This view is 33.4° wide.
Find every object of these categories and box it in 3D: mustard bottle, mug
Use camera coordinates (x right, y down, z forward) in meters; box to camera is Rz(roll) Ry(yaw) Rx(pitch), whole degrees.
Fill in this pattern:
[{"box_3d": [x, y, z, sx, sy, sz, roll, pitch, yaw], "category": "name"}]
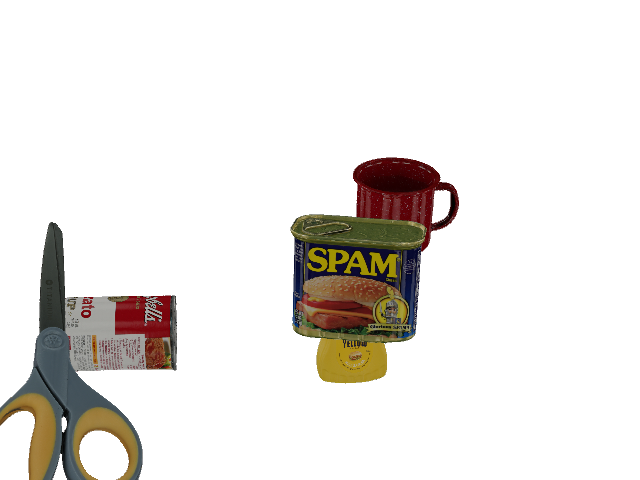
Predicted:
[{"box_3d": [0.044, 0.097, 1.448, 0.096, 0.192, 0.058, -2, 20, -6], "category": "mustard bottle"}, {"box_3d": [0.092, -0.035, 1.152, 0.117, 0.081, 0.093, -4, 29, -10], "category": "mug"}]

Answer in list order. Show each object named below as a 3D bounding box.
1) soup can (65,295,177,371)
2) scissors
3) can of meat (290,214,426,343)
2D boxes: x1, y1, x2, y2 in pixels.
[{"box_3d": [-0.181, 0.084, 0.957, 0.102, 0.068, 0.068, 0, 0, -6], "category": "soup can"}, {"box_3d": [-0.138, 0.072, 0.616, 0.096, 0.201, 0.016, 15, -44, -7], "category": "scissors"}, {"box_3d": [0.028, 0.030, 0.822, 0.102, 0.084, 0.057, 4, 18, 8], "category": "can of meat"}]
